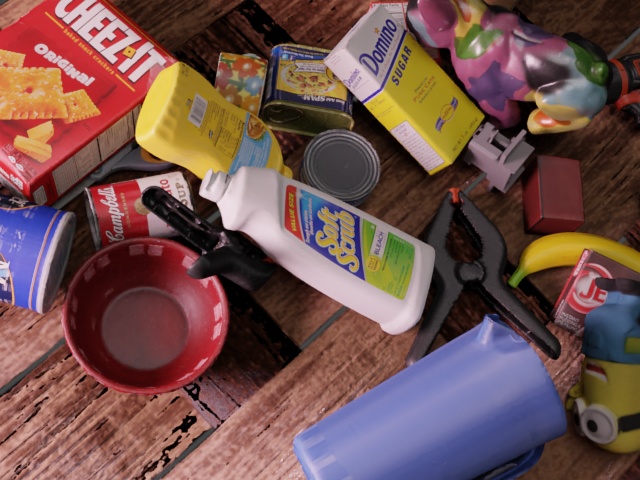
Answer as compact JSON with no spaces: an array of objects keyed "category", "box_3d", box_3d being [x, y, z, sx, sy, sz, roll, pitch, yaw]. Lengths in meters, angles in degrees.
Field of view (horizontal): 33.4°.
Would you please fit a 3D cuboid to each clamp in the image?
[{"category":"clamp","box_3d":[0.170,0.044,1.145,0.164,0.036,0.210,1,68,-3]},{"category":"clamp","box_3d":[-0.105,0.003,1.055,0.039,0.171,0.120,-40,64,13]}]

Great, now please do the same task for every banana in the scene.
[{"category":"banana","box_3d":[0.305,0.029,1.184,0.197,0.037,0.069,7,97,-5]}]

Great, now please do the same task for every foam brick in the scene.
[{"category":"foam brick","box_3d":[0.259,-0.048,1.193,0.051,0.053,0.078,4,70,-10]}]

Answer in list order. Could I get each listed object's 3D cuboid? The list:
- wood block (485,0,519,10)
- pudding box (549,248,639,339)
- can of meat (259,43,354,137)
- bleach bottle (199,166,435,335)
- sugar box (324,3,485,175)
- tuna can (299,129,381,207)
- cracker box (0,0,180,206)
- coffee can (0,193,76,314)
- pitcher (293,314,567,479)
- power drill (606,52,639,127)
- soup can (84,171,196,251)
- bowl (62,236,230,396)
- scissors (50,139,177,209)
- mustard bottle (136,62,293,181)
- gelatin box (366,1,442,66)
[{"category":"wood block","box_3d":[0.161,-0.358,1.273,0.206,0.091,0.090,35,67,3]},{"category":"pudding box","box_3d":[0.316,0.072,1.147,0.113,0.039,0.090,25,95,-2]},{"category":"can of meat","box_3d":[-0.012,-0.166,1.182,0.102,0.057,0.084,9,66,-9]},{"category":"bleach bottle","box_3d":[-0.007,0.001,1.078,0.250,0.068,0.102,26,63,-18]},{"category":"sugar box","box_3d":[0.095,-0.167,1.178,0.176,0.048,0.093,46,54,-13]},{"category":"tuna can","box_3d":[0.021,-0.076,1.166,0.086,0.034,0.086,4,68,-10]},{"category":"cracker box","box_3d":[-0.272,-0.154,1.110,0.164,0.072,0.213,41,67,13]},{"category":"coffee can","box_3d":[-0.318,0.004,1.030,0.140,0.103,0.102,16,67,-5]},{"category":"pitcher","box_3d":[0.105,0.190,1.025,0.242,0.145,0.149,-27,77,-8]},{"category":"power drill","box_3d":[0.380,-0.131,1.246,0.184,0.057,0.188,-14,73,-16]},{"category":"soup can","box_3d":[-0.183,-0.029,1.089,0.102,0.069,0.068,-12,72,-16]},{"category":"bowl","box_3d":[-0.172,0.080,1.055,0.162,0.055,0.162,4,68,-10]},{"category":"scissors","box_3d":[-0.214,-0.067,1.123,0.096,0.016,0.201,28,66,6]},{"category":"mustard bottle","box_3d":[-0.096,-0.095,1.106,0.191,0.058,0.096,33,56,-32]},{"category":"gelatin box","box_3d":[0.097,-0.235,1.245,0.073,0.030,0.089,-5,71,-12]}]
